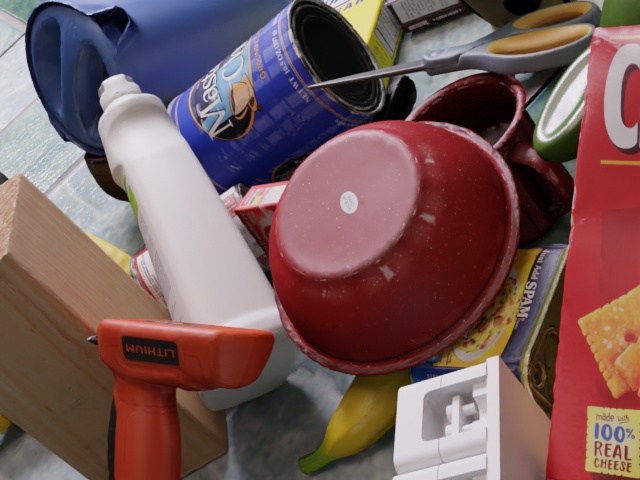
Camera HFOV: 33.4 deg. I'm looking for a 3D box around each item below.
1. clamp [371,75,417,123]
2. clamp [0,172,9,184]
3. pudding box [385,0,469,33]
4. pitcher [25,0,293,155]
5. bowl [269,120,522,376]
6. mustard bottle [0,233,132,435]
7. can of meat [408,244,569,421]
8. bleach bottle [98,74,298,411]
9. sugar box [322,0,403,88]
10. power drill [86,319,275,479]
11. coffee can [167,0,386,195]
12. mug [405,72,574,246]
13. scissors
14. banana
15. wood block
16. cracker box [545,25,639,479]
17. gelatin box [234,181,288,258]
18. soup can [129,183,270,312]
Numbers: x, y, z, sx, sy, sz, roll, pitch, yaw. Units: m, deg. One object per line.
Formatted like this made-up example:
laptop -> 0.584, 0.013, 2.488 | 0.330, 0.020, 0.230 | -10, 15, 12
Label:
clamp -> 0.048, -0.051, 0.773 | 0.171, 0.039, 0.120 | -52, 29, -13
clamp -> -0.206, 0.061, 0.806 | 0.210, 0.036, 0.164 | 28, 95, 14
pudding box -> 0.111, -0.236, 0.919 | 0.090, 0.039, 0.113 | -16, 41, 31
pitcher -> -0.132, -0.173, 0.953 | 0.149, 0.145, 0.242 | 17, 35, 39
bowl -> 0.027, -0.009, 0.596 | 0.162, 0.055, 0.162 | -17, 56, 27
mustard bottle -> -0.224, 0.086, 0.867 | 0.096, 0.058, 0.191 | 23, 69, 40
can of meat -> 0.104, 0.050, 0.586 | 0.084, 0.057, 0.102 | -4, 49, 44
bleach bottle -> -0.095, -0.015, 0.721 | 0.068, 0.103, 0.251 | -19, 64, -17
sugar box -> 0.022, -0.168, 0.926 | 0.093, 0.048, 0.176 | -17, 42, 32
power drill -> -0.072, 0.140, 0.584 | 0.185, 0.057, 0.187 | 3, 86, 36
coffee can -> -0.035, -0.103, 0.816 | 0.141, 0.102, 0.102 | -33, 33, 32
mug -> 0.111, -0.042, 0.660 | 0.117, 0.081, 0.093 | 16, 63, 52
scissors -> 0.094, -0.124, 0.692 | 0.202, 0.016, 0.096 | 3, 33, 42
banana -> 0.046, 0.054, 0.655 | 0.070, 0.037, 0.197 | -1, 50, 43
wood block -> -0.158, 0.070, 0.687 | 0.090, 0.206, 0.091 | -32, 34, 13
cracker box -> 0.184, 0.018, 0.436 | 0.164, 0.071, 0.214 | 7, 93, 49
gelatin box -> -0.005, 0.001, 0.718 | 0.073, 0.089, 0.030 | -5, 40, 42
soup can -> -0.083, 0.013, 0.802 | 0.102, 0.068, 0.068 | -35, 34, 8
